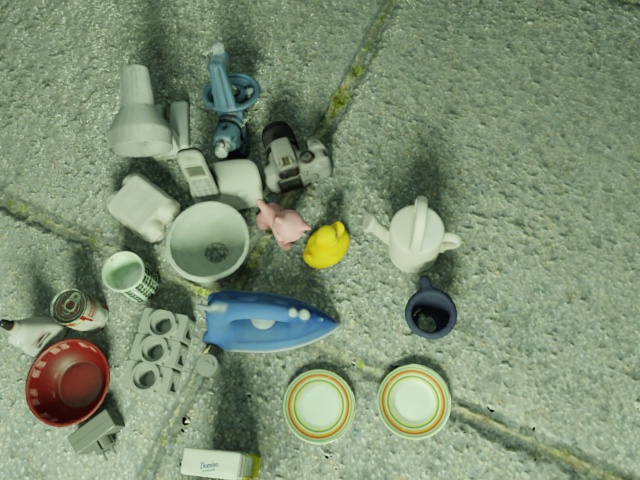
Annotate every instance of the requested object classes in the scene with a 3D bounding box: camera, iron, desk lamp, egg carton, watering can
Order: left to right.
[{"bbox_3d":[-0.365,-0.067,1.184,0.150,0.069,0.107,35,77,16],"label":"egg carton"},{"bbox_3d":[-0.349,-0.242,1.168,0.118,0.214,0.203,-7,70,3],"label":"desk lamp"},{"bbox_3d":[-0.095,0.139,1.048,0.258,0.141,0.118,0,70,5],"label":"iron"},{"bbox_3d":[-0.060,-0.185,1.181,0.143,0.101,0.136,-19,70,-1],"label":"camera"},{"bbox_3d":[0.169,-0.013,1.049,0.173,0.194,0.101,-12,70,1],"label":"watering can"}]

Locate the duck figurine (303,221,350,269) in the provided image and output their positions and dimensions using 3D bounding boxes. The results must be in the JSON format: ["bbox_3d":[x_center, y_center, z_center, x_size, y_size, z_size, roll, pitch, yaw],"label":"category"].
[{"bbox_3d":[0.010,0.004,1.116,0.104,0.086,0.077,-40,72,-9],"label":"duck figurine"}]

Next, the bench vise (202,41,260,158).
[{"bbox_3d":[-0.178,-0.280,1.162,0.121,0.220,0.207,-13,70,1],"label":"bench vise"}]

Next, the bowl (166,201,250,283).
[{"bbox_3d":[-0.215,0.012,1.140,0.167,0.075,0.167,-2,70,5],"label":"bowl"}]

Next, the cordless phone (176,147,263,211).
[{"bbox_3d":[-0.196,-0.128,1.129,0.147,0.185,0.094,-12,70,1],"label":"cordless phone"}]

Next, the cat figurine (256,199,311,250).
[{"bbox_3d":[-0.076,-0.037,1.121,0.127,0.118,0.067,40,79,17],"label":"cat figurine"}]

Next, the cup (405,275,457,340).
[{"bbox_3d":[0.197,0.130,1.049,0.091,0.095,0.117,-9,70,2],"label":"cup"}]

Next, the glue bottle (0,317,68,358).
[{"bbox_3d":[-0.539,0.172,1.060,0.037,0.173,0.078,26,75,14],"label":"glue bottle"}]
